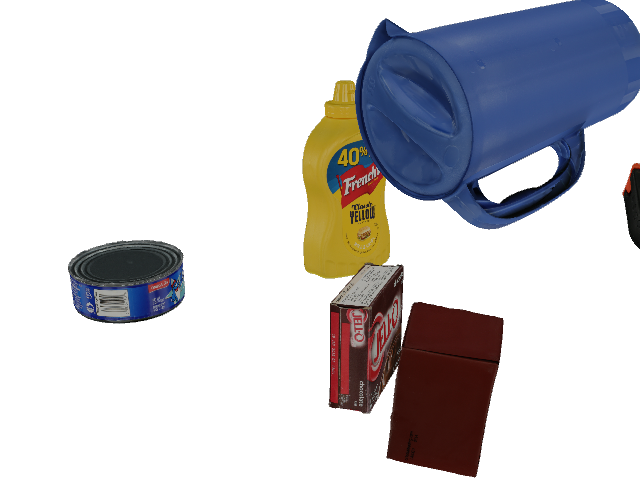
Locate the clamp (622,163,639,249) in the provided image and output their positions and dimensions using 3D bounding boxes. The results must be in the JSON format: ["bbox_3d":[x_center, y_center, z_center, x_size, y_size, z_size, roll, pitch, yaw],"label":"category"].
[{"bbox_3d":[0.268,0.009,0.698,0.120,0.039,0.171,-4,46,-23],"label":"clamp"}]

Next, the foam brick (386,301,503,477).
[{"bbox_3d":[0.069,0.082,0.593,0.053,0.078,0.051,11,29,9],"label":"foam brick"}]

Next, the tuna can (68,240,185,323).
[{"bbox_3d":[-0.145,0.030,0.806,0.086,0.034,0.086,-2,21,1],"label":"tuna can"}]

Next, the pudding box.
[{"bbox_3d":[0.038,0.076,0.872,0.039,0.090,0.113,6,18,14],"label":"pudding box"}]

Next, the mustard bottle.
[{"bbox_3d":[0.026,-0.063,1.067,0.096,0.192,0.058,-14,20,-36],"label":"mustard bottle"}]

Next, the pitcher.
[{"bbox_3d":[0.163,-0.119,0.891,0.242,0.149,0.145,-21,34,-33],"label":"pitcher"}]
